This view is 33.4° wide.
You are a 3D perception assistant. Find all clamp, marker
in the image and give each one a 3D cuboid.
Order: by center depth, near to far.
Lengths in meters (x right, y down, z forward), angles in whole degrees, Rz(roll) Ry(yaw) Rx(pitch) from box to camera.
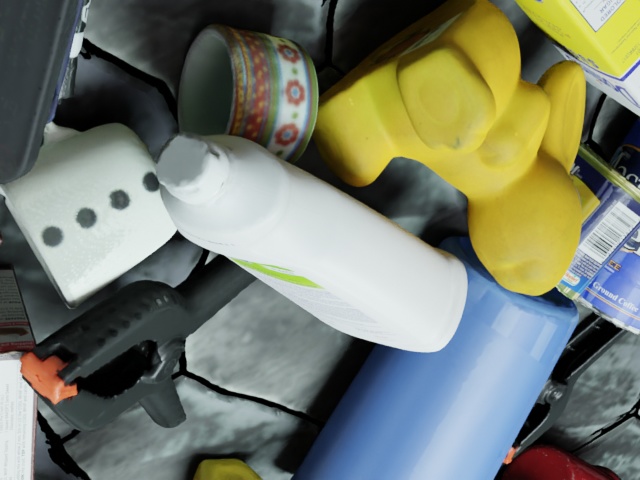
[{"bbox_3d":[-0.125,-0.126,0.541,0.020,0.020,0.121,1,121,-30],"label":"marker"},{"bbox_3d":[-0.092,0.053,0.617,0.165,0.036,0.209,-57,163,9],"label":"clamp"},{"bbox_3d":[0.176,0.108,0.859,0.120,0.039,0.172,18,112,-36],"label":"clamp"}]

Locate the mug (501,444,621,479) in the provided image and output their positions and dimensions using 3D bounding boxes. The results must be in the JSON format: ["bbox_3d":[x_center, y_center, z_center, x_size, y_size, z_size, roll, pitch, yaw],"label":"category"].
[{"bbox_3d":[0.201,0.234,0.936,0.117,0.093,0.081,-32,133,31],"label":"mug"}]

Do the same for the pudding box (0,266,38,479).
[{"bbox_3d":[-0.185,0.085,0.606,0.039,0.090,0.113,-6,123,-24],"label":"pudding box"}]

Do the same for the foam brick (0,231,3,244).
[{"bbox_3d":[-0.214,-0.001,0.556,0.078,0.051,0.053,18,111,-37],"label":"foam brick"}]

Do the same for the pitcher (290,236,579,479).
[{"bbox_3d":[0.084,0.123,0.770,0.145,0.149,0.243,23,106,-16],"label":"pitcher"}]

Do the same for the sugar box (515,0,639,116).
[{"bbox_3d":[0.154,-0.141,0.638,0.048,0.093,0.176,-46,131,7],"label":"sugar box"}]

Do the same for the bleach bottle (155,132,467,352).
[{"bbox_3d":[-0.004,0.001,0.582,0.250,0.103,0.068,35,69,-61],"label":"bleach bottle"}]

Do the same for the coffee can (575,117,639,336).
[{"bbox_3d":[0.241,-0.014,0.768,0.102,0.103,0.140,15,113,-36],"label":"coffee can"}]

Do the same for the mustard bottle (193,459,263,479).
[{"bbox_3d":[-0.085,0.261,0.781,0.058,0.096,0.192,4,119,-34],"label":"mustard bottle"}]

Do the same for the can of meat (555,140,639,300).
[{"bbox_3d":[0.165,-0.022,0.722,0.057,0.102,0.084,28,107,-39],"label":"can of meat"}]
